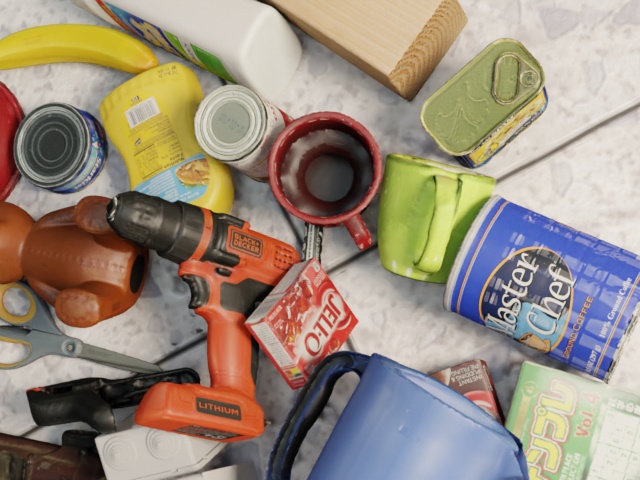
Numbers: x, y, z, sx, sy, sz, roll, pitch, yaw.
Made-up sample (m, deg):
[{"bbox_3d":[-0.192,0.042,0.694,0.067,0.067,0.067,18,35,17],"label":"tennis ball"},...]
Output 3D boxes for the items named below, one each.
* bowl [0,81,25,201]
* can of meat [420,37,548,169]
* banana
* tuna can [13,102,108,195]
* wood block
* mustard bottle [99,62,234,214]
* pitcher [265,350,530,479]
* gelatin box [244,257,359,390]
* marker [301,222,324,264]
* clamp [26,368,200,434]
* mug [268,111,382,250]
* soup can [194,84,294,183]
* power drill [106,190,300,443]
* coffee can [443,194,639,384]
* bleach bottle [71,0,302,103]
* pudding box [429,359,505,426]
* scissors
[{"bbox_3d":[-0.372,-0.096,1.053,0.162,0.055,0.162,-2,83,17],"label":"bowl"},{"bbox_3d":[0.139,-0.109,0.881,0.102,0.083,0.057,-41,74,9],"label":"can of meat"},{"bbox_3d":[-0.240,-0.179,1.024,0.198,0.037,0.069,-1,57,15],"label":"banana"},{"bbox_3d":[-0.250,-0.088,1.025,0.086,0.033,0.086,-2,82,17],"label":"tuna can"},{"bbox_3d":[0.015,-0.219,0.930,0.206,0.090,0.091,36,94,18],"label":"wood block"},{"bbox_3d":[-0.130,-0.058,0.971,0.096,0.058,0.192,-25,77,17],"label":"mustard bottle"},{"bbox_3d":[0.030,0.211,0.809,0.145,0.149,0.243,31,91,-17],"label":"pitcher"},{"bbox_3d":[-0.013,0.069,0.892,0.030,0.089,0.073,-18,112,42],"label":"gelatin box"},{"bbox_3d":[-0.006,0.001,0.947,0.020,0.020,0.121,3,84,17],"label":"marker"},{"bbox_3d":[-0.193,0.141,0.956,0.172,0.120,0.039,-3,95,44],"label":"clamp"},{"bbox_3d":[0.012,-0.044,0.898,0.093,0.081,0.117,-31,83,0],"label":"mug"},{"bbox_3d":[-0.061,-0.091,0.931,0.069,0.102,0.068,-2,82,17],"label":"soup can"},{"bbox_3d":[-0.101,0.063,0.874,0.057,0.184,0.187,-22,56,50],"label":"power drill"},{"bbox_3d":[0.182,0.037,0.841,0.140,0.102,0.103,25,91,18],"label":"coffee can"},{"bbox_3d":[-0.144,-0.209,0.983,0.251,0.102,0.068,25,81,25],"label":"bleach bottle"},{"bbox_3d":[0.097,0.158,0.886,0.113,0.039,0.090,-21,78,13],"label":"pudding box"},{"bbox_3d":[-0.241,0.083,1.011,0.202,0.016,0.096,-4,82,16],"label":"scissors"}]
